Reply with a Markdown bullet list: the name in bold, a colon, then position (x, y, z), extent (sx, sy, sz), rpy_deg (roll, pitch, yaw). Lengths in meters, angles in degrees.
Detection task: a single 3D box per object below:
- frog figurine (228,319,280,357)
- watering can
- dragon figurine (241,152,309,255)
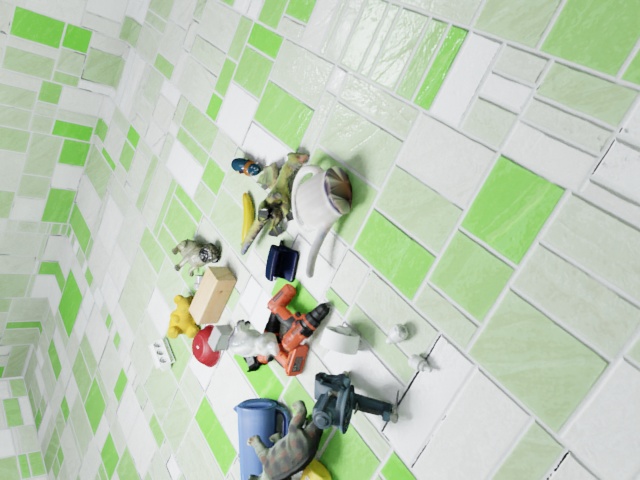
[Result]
- **frog figurine**: position (-0.203, 0.328, 1.612), extent (0.161, 0.134, 0.124), rpy_deg (34, 65, 20)
- **watering can**: position (0.005, -0.077, 1.537), extent (0.221, 0.104, 0.353), rpy_deg (-27, 65, 41)
- **dragon figurine**: position (-0.173, -0.147, 1.765), extent (0.404, 0.121, 0.249), rpy_deg (-41, 40, 32)
